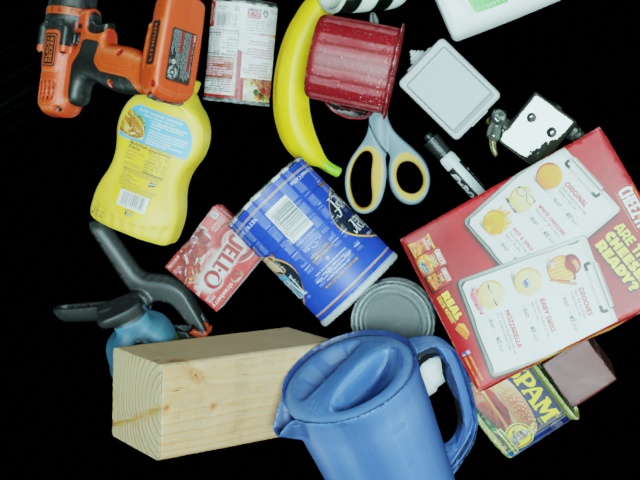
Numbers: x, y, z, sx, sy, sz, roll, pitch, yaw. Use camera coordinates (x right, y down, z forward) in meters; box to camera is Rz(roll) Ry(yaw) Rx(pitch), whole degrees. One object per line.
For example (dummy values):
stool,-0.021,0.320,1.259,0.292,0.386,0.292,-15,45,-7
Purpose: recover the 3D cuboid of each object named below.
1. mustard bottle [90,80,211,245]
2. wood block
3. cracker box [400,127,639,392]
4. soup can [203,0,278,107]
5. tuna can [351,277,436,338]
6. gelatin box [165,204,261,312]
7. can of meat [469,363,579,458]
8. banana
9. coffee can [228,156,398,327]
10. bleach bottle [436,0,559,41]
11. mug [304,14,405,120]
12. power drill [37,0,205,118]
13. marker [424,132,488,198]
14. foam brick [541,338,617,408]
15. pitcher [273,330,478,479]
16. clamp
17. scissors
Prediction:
mustard bottle,-0.165,-0.098,1.101,0.096,0.058,0.192,22,100,12
wood block,-0.089,0.145,1.042,0.091,0.205,0.090,11,101,50
cracker box,0.208,0.021,0.994,0.214,0.072,0.164,-30,78,16
soup can,-0.080,-0.188,1.070,0.068,0.068,0.102,7,98,8
tuna can,0.076,0.082,1.097,0.086,0.033,0.086,1,97,9
gelatin box,-0.106,0.018,1.121,0.073,0.030,0.089,41,102,2
can of meat,0.196,0.157,1.076,0.084,0.057,0.102,-37,90,15
banana,-0.014,-0.162,1.082,0.069,0.037,0.198,-4,101,-20
coffee can,-0.007,0.001,1.065,0.103,0.102,0.140,-44,89,12
bleach bottle,0.225,-0.283,1.012,0.251,0.068,0.102,-23,94,9
mug,0.031,-0.162,1.029,0.081,0.117,0.093,12,56,4
power drill,-0.202,-0.209,1.064,0.188,0.057,0.184,9,94,36
marker,0.148,-0.061,1.074,0.020,0.020,0.121,-42,89,12
foam brick,0.253,0.121,1.050,0.051,0.078,0.053,-35,90,13
pitcher,0.074,0.212,1.038,0.149,0.144,0.243,-5,123,30
clamp,-0.201,0.070,1.140,0.171,0.039,0.120,36,111,2
scissors,0.077,-0.121,1.080,0.096,0.016,0.202,13,99,6
